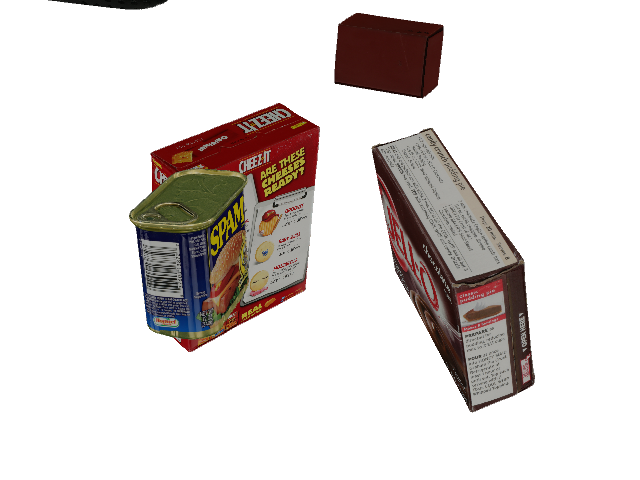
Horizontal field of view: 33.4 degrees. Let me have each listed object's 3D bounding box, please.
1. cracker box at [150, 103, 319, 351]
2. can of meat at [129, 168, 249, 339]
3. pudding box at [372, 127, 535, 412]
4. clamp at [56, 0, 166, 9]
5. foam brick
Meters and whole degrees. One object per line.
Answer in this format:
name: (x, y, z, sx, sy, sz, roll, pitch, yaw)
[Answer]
cracker box: (-0.088, -0.014, 1.083, 0.163, 0.214, 0.072, -27, 47, -34)
can of meat: (-0.085, 0.008, 0.725, 0.057, 0.084, 0.102, 4, 24, 14)
pudding box: (0.064, 0.012, 0.525, 0.039, 0.090, 0.113, -21, 42, -6)
clamp: (-0.086, -0.201, 0.696, 0.210, 0.164, 0.036, -32, -15, -10)
foam brick: (0.056, -0.152, 0.876, 0.078, 0.051, 0.053, 13, 25, 18)
